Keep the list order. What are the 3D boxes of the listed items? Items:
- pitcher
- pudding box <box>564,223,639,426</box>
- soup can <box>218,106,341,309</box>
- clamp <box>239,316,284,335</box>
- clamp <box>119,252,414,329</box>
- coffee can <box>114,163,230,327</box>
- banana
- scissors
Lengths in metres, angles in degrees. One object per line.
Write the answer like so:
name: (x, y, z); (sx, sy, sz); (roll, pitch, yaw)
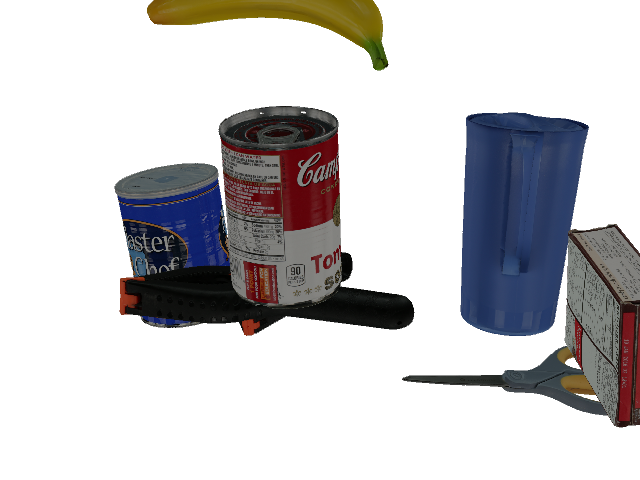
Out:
pitcher: (0.219, -0.018, 1.194); (0.149, 0.243, 0.145); (-7, 18, -34)
pudding box: (0.191, 0.052, 0.689); (0.039, 0.090, 0.113); (-6, 25, -4)
soup can: (-0.022, -0.019, 0.621); (0.068, 0.102, 0.068); (-2, 24, 1)
clamp: (-0.049, 0.046, 1.255); (0.120, 0.039, 0.171); (-2, 40, 10)
clamp: (-0.042, 0.040, 0.801); (0.209, 0.036, 0.165); (-3, 12, -22)
coffee can: (-0.143, 0.003, 1.070); (0.103, 0.140, 0.103); (-7, 18, 2)
banana: (-0.034, -0.179, 0.815); (0.198, 0.069, 0.037); (13, -40, 17)
scissors: (0.174, 0.111, 0.919); (0.202, 0.016, 0.096); (10, 29, 5)
